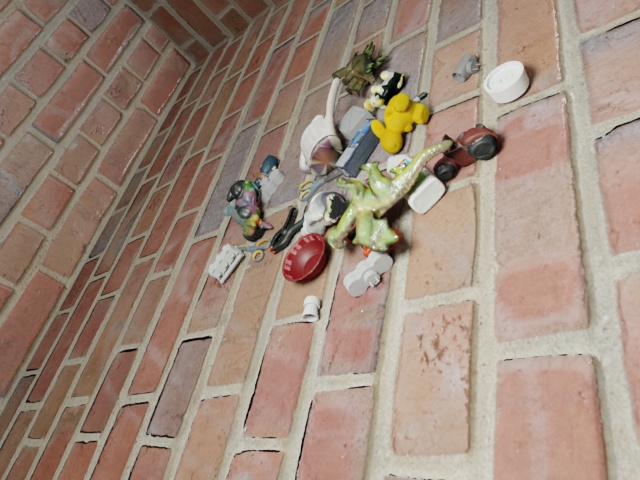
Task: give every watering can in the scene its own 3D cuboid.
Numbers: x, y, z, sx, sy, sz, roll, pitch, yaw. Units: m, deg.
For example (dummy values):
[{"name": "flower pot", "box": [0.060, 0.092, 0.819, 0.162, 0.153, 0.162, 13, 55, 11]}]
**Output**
[{"name": "watering can", "box": [0.013, -0.366, 1.764, 0.341, 0.104, 0.229, -63, 31, 27]}]

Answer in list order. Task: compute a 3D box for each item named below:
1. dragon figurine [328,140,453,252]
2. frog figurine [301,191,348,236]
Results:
[{"name": "dragon figurine", "box": [0.163, -0.082, 1.298, 0.406, 0.121, 0.248, -23, 57, 38]}, {"name": "frog figurine", "box": [0.005, -0.077, 1.539, 0.139, 0.122, 0.158, -32, 8, -40]}]
